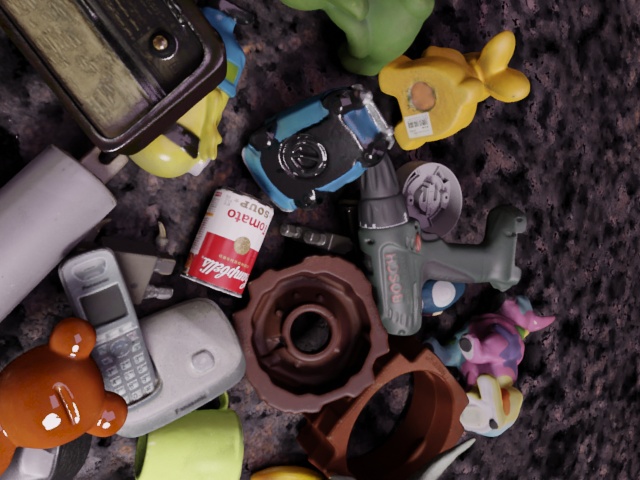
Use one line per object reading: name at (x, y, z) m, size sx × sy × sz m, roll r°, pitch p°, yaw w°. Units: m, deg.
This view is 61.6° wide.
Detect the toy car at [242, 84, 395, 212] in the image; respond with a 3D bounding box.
toy car at (0.001, -0.112, 0.595) m, size 0.109 × 0.162 × 0.103 m, roll 51°, pitch 25°, yaw -21°

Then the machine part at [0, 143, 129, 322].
machine part at (-0.261, 0.002, 0.456) m, size 0.243 × 0.079 × 0.079 m, roll -50°, pitch 120°, yaw -17°

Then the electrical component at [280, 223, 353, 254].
electrical component at (-0.001, -0.002, 0.638) m, size 0.094 × 0.063 × 0.021 m, roll 13°, pitch 93°, yaw -54°

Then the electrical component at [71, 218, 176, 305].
electrical component at (-0.191, 0.021, 0.528) m, size 0.102 × 0.045 × 0.078 m, roll 4°, pitch 123°, yaw -32°

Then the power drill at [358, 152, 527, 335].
power drill at (0.147, -0.002, 0.661) m, size 0.207 × 0.086 × 0.231 m, roll -6°, pitch 103°, yaw -21°

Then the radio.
radio at (-0.184, -0.194, 0.431) m, size 0.131 × 0.073 × 0.229 m, roll -37°, pitch 101°, yaw -4°

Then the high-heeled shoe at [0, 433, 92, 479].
high-heeled shoe at (-0.297, 0.208, 0.485) m, size 0.145 × 0.086 × 0.248 m, roll 5°, pitch 74°, yaw -4°

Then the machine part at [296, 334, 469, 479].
machine part at (0.083, 0.232, 0.703) m, size 0.201 × 0.087 × 0.201 m, roll -47°, pitch 120°, yaw -12°

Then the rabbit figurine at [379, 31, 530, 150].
rabbit figurine at (0.181, -0.208, 0.696) m, size 0.173 × 0.162 × 0.121 m, roll -32°, pitch 102°, yaw -45°

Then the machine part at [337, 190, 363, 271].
machine part at (0.059, 0.005, 0.696) m, size 0.084 × 0.039 × 0.138 m, roll -16°, pitch 107°, yaw -26°

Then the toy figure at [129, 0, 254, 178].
toy figure at (-0.128, -0.147, 0.523) m, size 0.089 × 0.082 × 0.180 m, roll 18°, pitch 95°, yaw -15°

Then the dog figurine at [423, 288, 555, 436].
dog figurine at (0.275, 0.173, 0.815) m, size 0.219 × 0.108 × 0.191 m, roll -13°, pitch 79°, yaw -36°

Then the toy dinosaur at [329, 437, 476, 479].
toy dinosaur at (0.016, 0.377, 0.614) m, size 0.405 × 0.131 × 0.192 m, roll -19°, pitch 137°, yaw -18°

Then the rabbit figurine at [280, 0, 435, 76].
rabbit figurine at (0.025, -0.260, 0.582) m, size 0.170 × 0.159 × 0.121 m, roll 14°, pitch 99°, yaw -20°

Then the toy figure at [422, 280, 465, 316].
toy figure at (0.133, 0.081, 0.747) m, size 0.154 × 0.057 × 0.064 m, roll -19°, pitch 70°, yaw -29°

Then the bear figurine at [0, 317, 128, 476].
bear figurine at (-0.268, 0.136, 0.422) m, size 0.196 × 0.132 × 0.120 m, roll -31°, pitch 115°, yaw -30°

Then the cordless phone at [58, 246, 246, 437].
cordless phone at (-0.160, 0.078, 0.514) m, size 0.146 × 0.089 × 0.184 m, roll -23°, pitch 117°, yaw -29°

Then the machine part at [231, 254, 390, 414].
machine part at (-0.012, 0.104, 0.610) m, size 0.179 × 0.056 × 0.179 m, roll 1°, pitch 82°, yaw -7°
